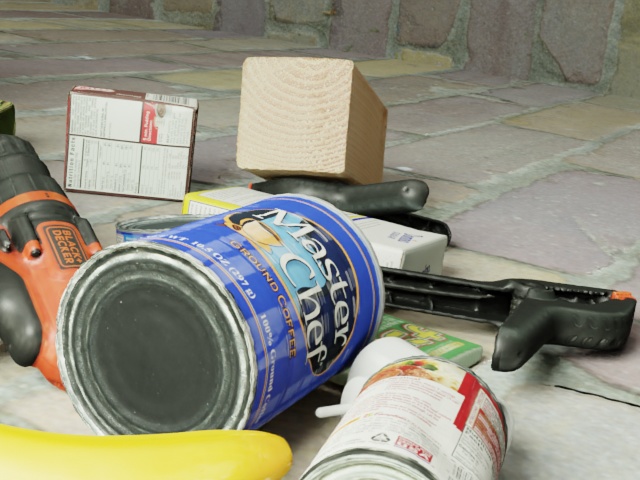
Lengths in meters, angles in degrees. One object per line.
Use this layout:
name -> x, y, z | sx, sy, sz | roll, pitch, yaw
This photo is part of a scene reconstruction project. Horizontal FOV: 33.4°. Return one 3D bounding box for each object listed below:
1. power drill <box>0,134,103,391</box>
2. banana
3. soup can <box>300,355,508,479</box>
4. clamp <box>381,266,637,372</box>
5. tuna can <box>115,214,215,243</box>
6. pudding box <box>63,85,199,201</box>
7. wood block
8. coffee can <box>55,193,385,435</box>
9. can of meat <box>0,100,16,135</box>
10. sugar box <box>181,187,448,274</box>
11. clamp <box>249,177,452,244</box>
power drill -> -0.203, 0.002, 0.533 | 0.187, 0.057, 0.185 | 1, 38, -37
banana -> -0.112, 0.080, 0.415 | 0.198, 0.037, 0.069 | 14, 49, 6
soup can -> 0.033, 0.092, 0.411 | 0.068, 0.068, 0.102 | 11, 16, 14
clamp -> 0.120, 0.043, 0.681 | 0.209, 0.036, 0.165 | 1, 14, -42
tuna can -> -0.095, 0.003, 0.726 | 0.086, 0.034, 0.086 | -2, 8, 0
pudding box -> -0.167, -0.084, 0.943 | 0.113, 0.090, 0.039 | 6, 17, -6
wood block -> -0.001, -0.092, 0.928 | 0.090, 0.091, 0.206 | 3, -3, 11
coffee can -> -0.042, 0.038, 0.513 | 0.103, 0.103, 0.140 | 14, 16, 23
can of meat -> -0.344, -0.108, 1.018 | 0.084, 0.057, 0.102 | 9, 15, -3
sugar box -> -0.005, 0.001, 0.783 | 0.176, 0.048, 0.093 | 17, 13, 24
clamp -> 0.025, -0.022, 0.875 | 0.172, 0.039, 0.120 | 6, -21, 27
